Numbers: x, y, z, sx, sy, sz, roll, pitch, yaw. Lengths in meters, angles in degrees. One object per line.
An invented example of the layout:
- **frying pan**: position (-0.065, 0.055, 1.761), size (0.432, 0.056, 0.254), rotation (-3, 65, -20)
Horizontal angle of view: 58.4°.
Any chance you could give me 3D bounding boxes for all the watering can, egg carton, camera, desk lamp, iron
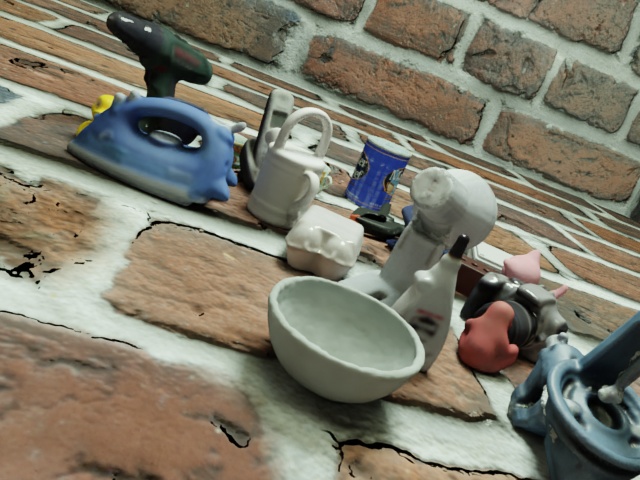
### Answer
- **watering can**: position (-0.047, -0.128, 0.940), size (0.172, 0.194, 0.101), rotation (34, 22, 28)
- **egg carton**: position (0.008, 0.003, 0.849), size (0.107, 0.069, 0.150), rotation (24, 20, 2)
- **camera**: position (0.271, 0.105, 0.832), size (0.137, 0.101, 0.142), rotation (2, 29, -45)
- **desk lamp**: position (0.147, -0.001, 0.800), size (0.117, 0.213, 0.204), rotation (33, 22, 25)
- **iron**: position (-0.242, -0.154, 0.869), size (0.258, 0.141, 0.118), rotation (20, 20, -8)

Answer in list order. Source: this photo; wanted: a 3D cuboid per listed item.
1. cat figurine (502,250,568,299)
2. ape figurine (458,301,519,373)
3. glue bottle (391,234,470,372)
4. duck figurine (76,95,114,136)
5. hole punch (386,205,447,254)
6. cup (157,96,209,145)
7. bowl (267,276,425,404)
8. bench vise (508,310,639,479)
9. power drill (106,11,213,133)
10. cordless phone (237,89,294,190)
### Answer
- **cat figurine**: position (0.356, 0.076, 0.972), size (0.128, 0.118, 0.067), rotation (24, 20, 2)
- **ape figurine**: position (0.224, 0.122, 0.748), size (0.076, 0.092, 0.077), rotation (4, 27, -42)
- **glue bottle**: position (0.127, 0.069, 0.657), size (0.078, 0.173, 0.037), rotation (17, 21, -17)
- **duck figurine**: position (-0.351, -0.197, 0.941), size (0.077, 0.086, 0.104), rotation (20, 20, -8)
- **hole punch**: position (0.194, -0.004, 1.040), size (0.109, 0.091, 0.100), rotation (5, 27, -42)
- **cup**: position (-0.248, -0.195, 1.038), size (0.117, 0.095, 0.092), rotation (33, 22, 26)
- **bowl**: position (0.016, 0.110, 0.576), size (0.167, 0.075, 0.167), rotation (21, 20, -7)
- **bench vise**: position (0.273, 0.135, 0.580), size (0.122, 0.220, 0.207), rotation (15, 21, -20)
- **power drill**: position (-0.303, -0.283, 1.035), size (0.075, 0.208, 0.230), rotation (34, 22, 27)
- **cordless phone**: position (-0.065, -0.177, 1.059), size (0.148, 0.185, 0.093), rotation (3, 28, -44)
